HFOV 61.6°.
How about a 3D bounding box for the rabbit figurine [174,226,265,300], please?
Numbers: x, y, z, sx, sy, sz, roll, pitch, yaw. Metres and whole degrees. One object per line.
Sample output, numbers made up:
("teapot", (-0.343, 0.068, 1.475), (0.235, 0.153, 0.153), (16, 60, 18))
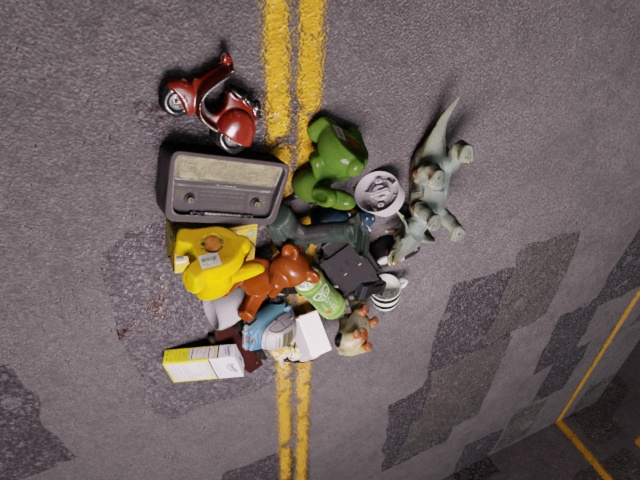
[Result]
("rabbit figurine", (-0.197, 0.049, 1.025), (0.162, 0.122, 0.173), (-21, 150, -28))

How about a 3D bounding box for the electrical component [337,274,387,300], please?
("electrical component", (0.103, 0.113, 1.390), (0.119, 0.075, 0.047), (-3, 128, -25))

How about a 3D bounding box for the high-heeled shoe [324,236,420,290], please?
("high-heeled shoe", (0.133, 0.069, 1.361), (0.249, 0.086, 0.145), (1, 126, -25))

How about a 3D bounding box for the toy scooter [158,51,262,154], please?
("toy scooter", (-0.163, -0.233, 0.898), (0.183, 0.075, 0.135), (30, 107, -41))

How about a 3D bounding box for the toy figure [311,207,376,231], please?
("toy figure", (0.055, -0.048, 1.218), (0.154, 0.058, 0.064), (-1, 115, -30))

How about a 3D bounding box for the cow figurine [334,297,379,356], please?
("cow figurine", (0.084, 0.225, 1.409), (0.127, 0.195, 0.085), (-28, 112, 29))

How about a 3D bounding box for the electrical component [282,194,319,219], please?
("electrical component", (-0.045, -0.076, 1.156), (0.094, 0.021, 0.063), (-22, 136, -13))

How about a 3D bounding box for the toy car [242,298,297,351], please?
("toy car", (-0.110, 0.210, 1.290), (0.161, 0.103, 0.109), (-30, 136, -48))

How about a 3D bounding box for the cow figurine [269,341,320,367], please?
("cow figurine", (-0.072, 0.300, 1.458), (0.167, 0.068, 0.098), (-1, 134, -31))

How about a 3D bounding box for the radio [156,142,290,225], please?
("radio", (-0.181, -0.100, 0.991), (0.229, 0.073, 0.131), (2, 114, -32))

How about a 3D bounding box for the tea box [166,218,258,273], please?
("tea box", (-0.217, -0.002, 1.079), (0.169, 0.068, 0.098), (-9, 132, -27))

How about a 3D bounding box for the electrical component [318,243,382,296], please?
("electrical component", (0.062, 0.047, 1.260), (0.115, 0.058, 0.134), (-38, 105, 4))

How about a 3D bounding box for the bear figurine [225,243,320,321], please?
("bear figurine", (-0.107, 0.087, 1.136), (0.120, 0.196, 0.132), (53, 52, -23))

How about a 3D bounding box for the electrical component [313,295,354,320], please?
("electrical component", (0.035, 0.172, 1.386), (0.102, 0.078, 0.045), (-6, 139, 13))

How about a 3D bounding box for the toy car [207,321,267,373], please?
("toy car", (-0.205, 0.268, 1.349), (0.089, 0.053, 0.201), (-36, 135, -8))

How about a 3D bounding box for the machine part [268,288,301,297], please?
("machine part", (-0.077, 0.119, 1.287), (0.139, 0.039, 0.084), (1, 170, -42))

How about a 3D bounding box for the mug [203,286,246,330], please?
("mug", (-0.202, 0.158, 1.230), (0.107, 0.081, 0.109), (-22, 133, -28))

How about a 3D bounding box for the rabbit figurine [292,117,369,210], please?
("rabbit figurine", (0.019, -0.130, 1.071), (0.121, 0.159, 0.170), (3, 142, -47))

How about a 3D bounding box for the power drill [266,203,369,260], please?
("power drill", (-0.002, -0.003, 1.142), (0.231, 0.208, 0.086), (56, 45, -57))

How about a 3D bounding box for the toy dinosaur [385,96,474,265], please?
("toy dinosaur", (0.245, -0.129, 1.208), (0.131, 0.192, 0.404), (-3, 113, -24))
